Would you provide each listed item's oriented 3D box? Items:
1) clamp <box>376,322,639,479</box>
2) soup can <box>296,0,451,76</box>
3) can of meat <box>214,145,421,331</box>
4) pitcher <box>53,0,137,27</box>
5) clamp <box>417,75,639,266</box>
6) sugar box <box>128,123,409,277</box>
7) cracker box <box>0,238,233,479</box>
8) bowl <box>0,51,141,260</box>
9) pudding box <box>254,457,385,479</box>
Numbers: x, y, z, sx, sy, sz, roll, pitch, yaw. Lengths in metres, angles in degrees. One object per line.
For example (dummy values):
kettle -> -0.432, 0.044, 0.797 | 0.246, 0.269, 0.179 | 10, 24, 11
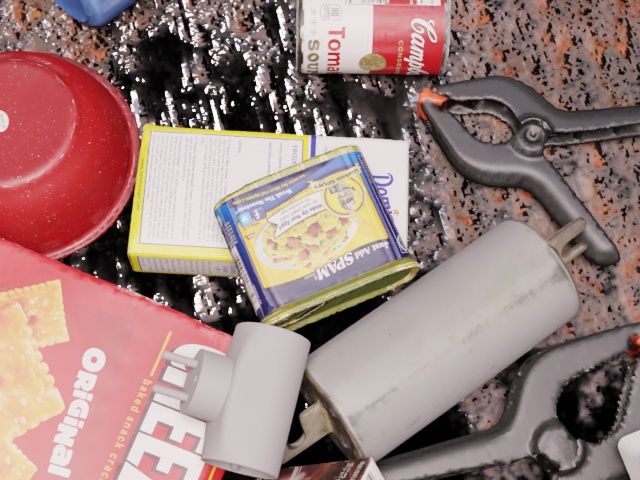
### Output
clamp -> 0.147, 0.139, 0.648 | 0.210, 0.036, 0.164 | -41, 78, -12
soup can -> 0.035, -0.148, 0.734 | 0.102, 0.068, 0.068 | 1, 70, -2
can of meat -> -0.004, 0.001, 0.638 | 0.102, 0.057, 0.084 | -22, 78, -8
pitcher -> -0.109, -0.267, 0.750 | 0.242, 0.149, 0.145 | -44, 93, -13
clamp -> 0.152, -0.071, 0.726 | 0.171, 0.039, 0.120 | 33, 70, 9
sugar box -> -0.032, -0.022, 0.697 | 0.176, 0.048, 0.093 | 5, 71, -4
cracker box -> -0.157, 0.102, 0.618 | 0.213, 0.072, 0.164 | 23, 70, -2
bowl -> -0.201, -0.066, 0.700 | 0.162, 0.055, 0.162 | 1, 69, -2
pudding box -> -0.019, 0.173, 0.581 | 0.039, 0.090, 0.113 | 59, 41, -18
